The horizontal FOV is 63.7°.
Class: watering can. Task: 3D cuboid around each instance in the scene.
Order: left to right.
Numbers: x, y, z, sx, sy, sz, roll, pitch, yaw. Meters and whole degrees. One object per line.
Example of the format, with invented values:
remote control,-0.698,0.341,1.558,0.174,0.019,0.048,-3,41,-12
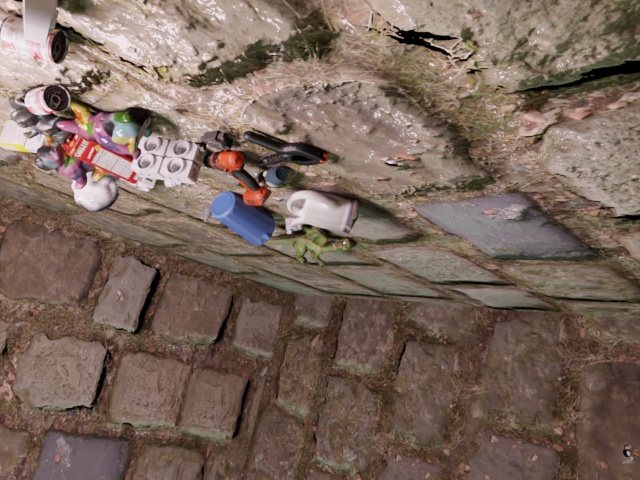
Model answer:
watering can,0.005,-0.083,1.639,0.224,0.105,0.343,13,165,-1

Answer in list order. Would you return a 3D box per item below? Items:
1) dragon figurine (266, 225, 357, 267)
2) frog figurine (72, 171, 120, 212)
dragon figurine,-0.054,-0.009,2.084,0.410,0.125,0.238,14,148,-10
frog figurine,-0.762,-0.177,1.727,0.156,0.137,0.125,63,176,-31
